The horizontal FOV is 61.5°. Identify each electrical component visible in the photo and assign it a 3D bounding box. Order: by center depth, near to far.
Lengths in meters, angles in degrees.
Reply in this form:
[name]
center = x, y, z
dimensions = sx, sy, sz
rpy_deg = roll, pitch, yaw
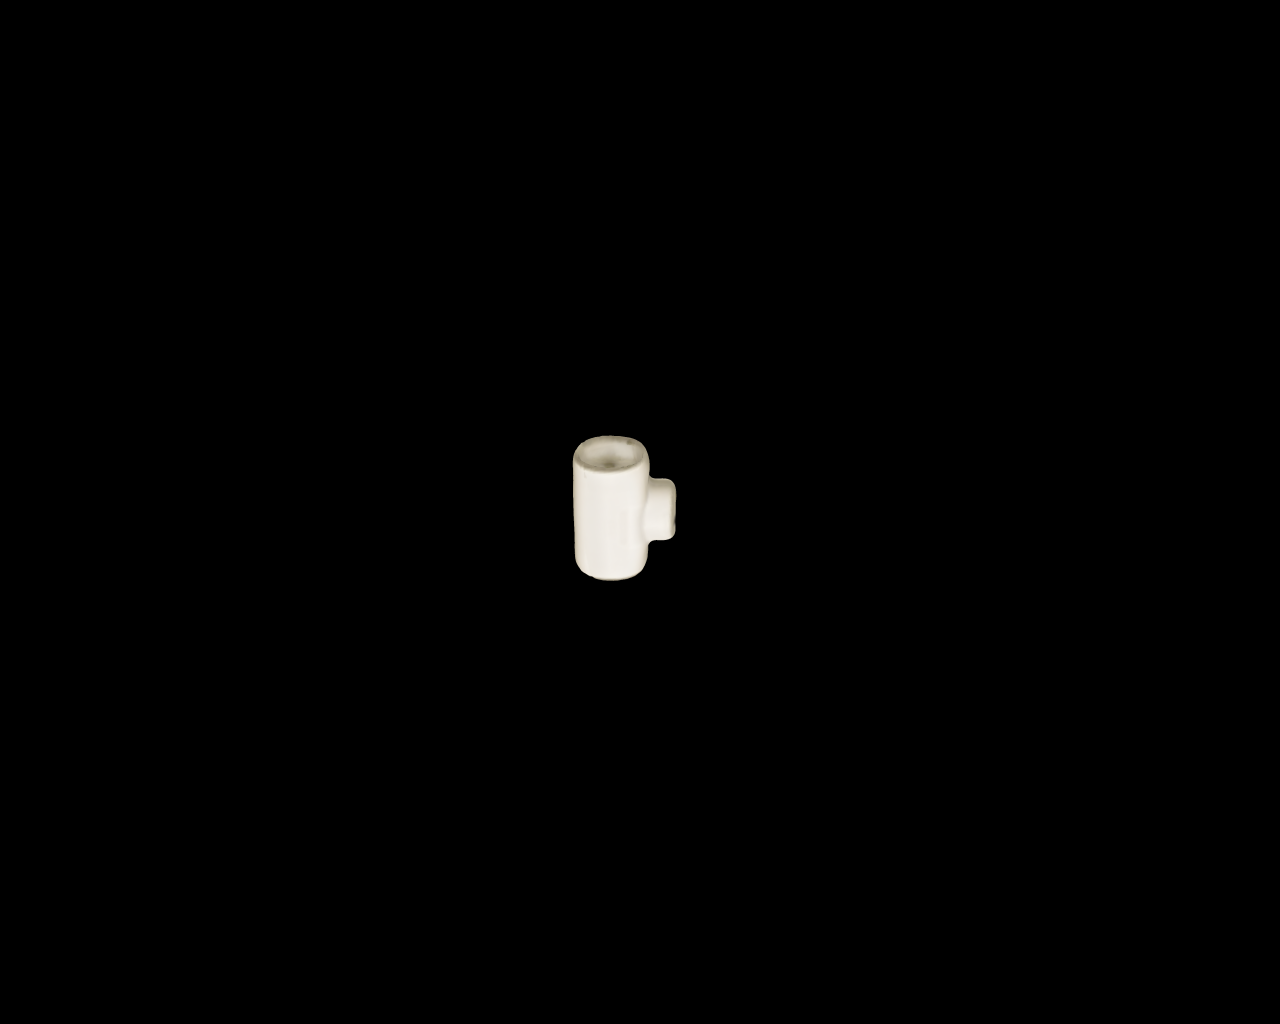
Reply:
[electrical component]
center = 0.001, -0.003, 0.650
dimensions = 0.079, 0.077, 0.043
rpy_deg = 0, 32, 0
